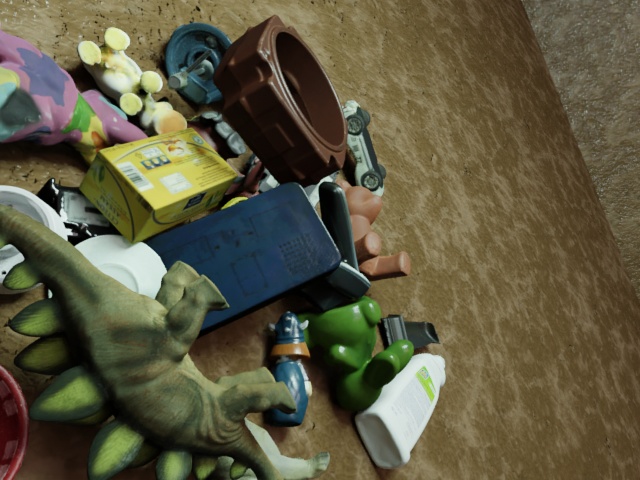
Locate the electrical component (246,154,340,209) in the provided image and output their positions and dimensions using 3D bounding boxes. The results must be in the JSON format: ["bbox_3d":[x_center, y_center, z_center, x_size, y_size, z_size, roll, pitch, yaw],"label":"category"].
[{"bbox_3d":[-0.051,-0.106,0.879,0.134,0.058,0.115,40,78,-25],"label":"electrical component"}]

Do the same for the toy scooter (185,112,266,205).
[{"bbox_3d":[-0.130,-0.118,0.783,0.183,0.135,0.075,50,43,-10],"label":"toy scooter"}]

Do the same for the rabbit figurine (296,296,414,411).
[{"bbox_3d":[0.061,0.174,0.819,0.121,0.159,0.170,-21,99,-59],"label":"rabbit figurine"}]

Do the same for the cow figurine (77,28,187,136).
[{"bbox_3d":[-0.257,-0.201,0.745,0.068,0.098,0.167,-43,109,-16],"label":"cow figurine"}]

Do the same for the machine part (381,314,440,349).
[{"bbox_3d":[0.166,0.174,0.997,0.139,0.039,0.084,8,57,-42],"label":"machine part"}]

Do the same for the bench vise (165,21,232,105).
[{"bbox_3d":[-0.155,-0.245,0.828,0.223,0.129,0.241,43,25,-9],"label":"bench vise"}]

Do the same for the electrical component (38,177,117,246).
[{"bbox_3d":[-0.272,-0.026,0.647,0.119,0.048,0.075,7,64,-44],"label":"electrical component"}]

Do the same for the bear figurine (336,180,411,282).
[{"bbox_3d":[0.085,-0.026,0.963,0.120,0.132,0.196,33,53,-33],"label":"bear figurine"}]

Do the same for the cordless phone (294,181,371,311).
[{"bbox_3d":[-0.002,-0.003,0.797,0.089,0.147,0.184,-22,117,-29],"label":"cordless phone"}]

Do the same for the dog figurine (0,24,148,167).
[{"bbox_3d":[-0.312,-0.138,0.617,0.219,0.108,0.192,35,26,-33],"label":"dog figurine"}]

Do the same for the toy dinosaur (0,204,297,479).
[{"bbox_3d":[-0.180,0.112,0.527,0.198,0.105,0.471,-40,99,-21],"label":"toy dinosaur"}]

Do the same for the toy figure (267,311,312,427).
[{"bbox_3d":[-0.046,0.179,0.754,0.064,0.058,0.154,10,62,-17],"label":"toy figure"}]

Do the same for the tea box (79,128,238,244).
[{"bbox_3d":[-0.193,-0.073,0.667,0.098,0.068,0.169,47,31,5],"label":"tea box"}]

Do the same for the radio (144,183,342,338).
[{"bbox_3d":[-0.101,0.026,0.687,0.230,0.073,0.131,-24,82,-14],"label":"radio"}]

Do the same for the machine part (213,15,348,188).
[{"bbox_3d":[-0.043,-0.189,0.740,0.200,0.087,0.201,51,28,-30],"label":"machine part"}]

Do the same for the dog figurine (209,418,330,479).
[{"bbox_3d":[-0.108,0.277,0.619,0.190,0.121,0.172,31,44,-12],"label":"dog figurine"}]

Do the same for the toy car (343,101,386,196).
[{"bbox_3d":[0.084,-0.175,1.062,0.073,0.056,0.201,-56,130,-61],"label":"toy car"}]
